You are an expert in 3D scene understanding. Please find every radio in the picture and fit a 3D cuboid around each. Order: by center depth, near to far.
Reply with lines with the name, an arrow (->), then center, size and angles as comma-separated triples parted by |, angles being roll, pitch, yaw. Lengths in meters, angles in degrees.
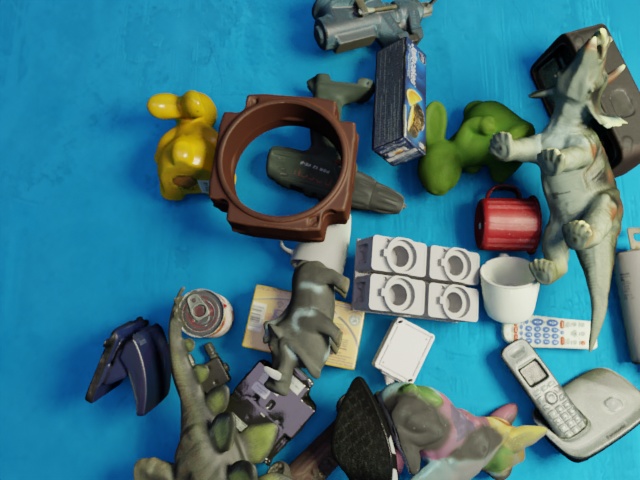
radio -> 0.430, -0.211, 0.848 | 0.073, 0.131, 0.229 | -20, 80, -6

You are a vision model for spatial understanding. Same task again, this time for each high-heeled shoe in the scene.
high-heeled shoe -> 0.079, 0.315, 0.740 | 0.086, 0.145, 0.248 | -5, 76, 22

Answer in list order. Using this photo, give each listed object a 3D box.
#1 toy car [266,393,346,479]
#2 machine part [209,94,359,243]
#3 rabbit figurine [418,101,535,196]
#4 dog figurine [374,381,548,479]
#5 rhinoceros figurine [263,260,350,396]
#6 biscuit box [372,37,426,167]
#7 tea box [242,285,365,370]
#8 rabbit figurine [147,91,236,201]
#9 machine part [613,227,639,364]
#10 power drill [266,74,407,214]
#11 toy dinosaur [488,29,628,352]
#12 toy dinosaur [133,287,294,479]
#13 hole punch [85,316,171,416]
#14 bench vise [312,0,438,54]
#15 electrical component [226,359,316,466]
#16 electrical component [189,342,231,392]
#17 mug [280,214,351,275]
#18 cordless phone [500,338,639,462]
toy car -> 0.013, 0.303, 0.764 | 0.202, 0.053, 0.089 | -41, 119, -8
machine part -> -0.050, -0.104, 0.777 | 0.202, 0.087, 0.201 | 6, 77, 7
rabbit figurine -> 0.220, -0.147, 0.840 | 0.170, 0.121, 0.159 | -33, 74, -9
dog figurine -> 0.199, 0.263, 0.752 | 0.219, 0.108, 0.191 | -16, 103, -13
rhinoceros figurine -> -0.022, 0.120, 0.740 | 0.112, 0.073, 0.190 | 16, 78, 2
biscuit box -> 0.125, -0.218, 0.837 | 0.063, 0.059, 0.202 | -17, 57, 40
tea box -> -0.023, 0.131, 0.810 | 0.170, 0.068, 0.098 | 13, 79, 1
rabbit figurine -> -0.208, -0.166, 0.842 | 0.122, 0.162, 0.173 | -3, 61, 11
machine part -> 0.498, 0.099, 0.813 | 0.079, 0.079, 0.243 | -5, 80, -1
power drill -> 0.038, -0.154, 0.869 | 0.232, 0.086, 0.207 | 9, 86, 4
toy dinosaur -> 0.362, -0.068, 0.746 | 0.192, 0.131, 0.404 | -23, 104, -27
toy dinosaur -> -0.139, 0.301, 0.716 | 0.199, 0.105, 0.471 | -26, 87, 27
hole punch -> -0.260, 0.180, 0.772 | 0.092, 0.142, 0.115 | 19, 93, 5
bench vise -> 0.073, -0.415, 0.898 | 0.224, 0.129, 0.240 | -22, 84, -7
electrical component -> -0.072, 0.243, 0.793 | 0.115, 0.058, 0.134 | 42, 82, 5
electrical component -> -0.168, 0.208, 0.818 | 0.063, 0.021, 0.094 | -28, 80, -6
mug -> -0.002, -0.003, 0.837 | 0.110, 0.080, 0.107 | 19, 69, 7
cordless phone -> 0.364, 0.211, 0.790 | 0.147, 0.088, 0.184 | -31, 76, -6
